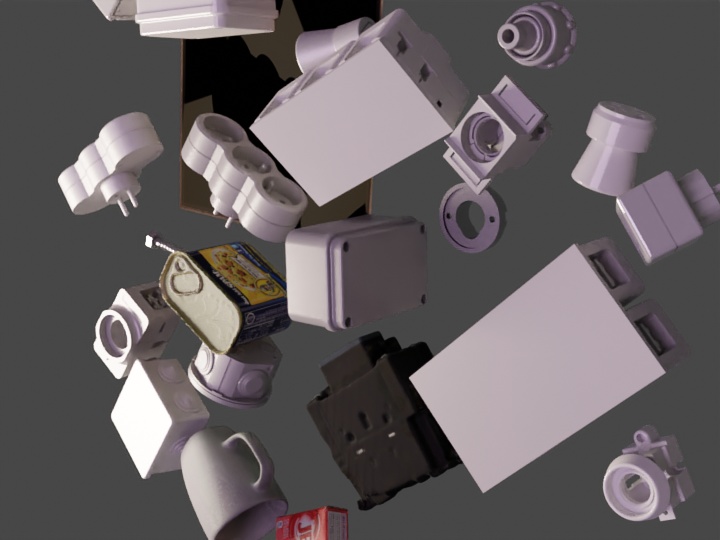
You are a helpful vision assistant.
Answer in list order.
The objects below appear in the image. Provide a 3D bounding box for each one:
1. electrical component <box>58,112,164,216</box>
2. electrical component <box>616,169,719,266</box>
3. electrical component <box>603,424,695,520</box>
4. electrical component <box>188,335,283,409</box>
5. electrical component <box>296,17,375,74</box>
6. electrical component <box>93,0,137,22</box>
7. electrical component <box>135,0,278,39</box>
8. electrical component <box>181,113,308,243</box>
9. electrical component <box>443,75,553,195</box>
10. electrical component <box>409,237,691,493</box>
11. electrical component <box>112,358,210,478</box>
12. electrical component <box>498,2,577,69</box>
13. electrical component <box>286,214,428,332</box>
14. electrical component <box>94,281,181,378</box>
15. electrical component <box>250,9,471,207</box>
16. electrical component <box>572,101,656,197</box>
[{"bbox_3d":[-0.244,-0.091,1.080,0.138,0.052,0.073,-35,77,38],"label":"electrical component"},{"bbox_3d":[0.216,-0.042,0.716,0.077,0.066,0.047,-28,81,10],"label":"electrical component"},{"bbox_3d":[0.205,0.150,0.769,0.048,0.055,0.066,-22,86,40],"label":"electrical component"},{"bbox_3d":[-0.115,0.088,1.000,0.080,0.080,0.051,36,115,27],"label":"electrical component"},{"bbox_3d":[-0.014,-0.182,0.882,0.065,0.044,0.044,-11,93,35],"label":"electrical component"},{"bbox_3d":[-0.209,-0.287,1.000,0.061,0.062,0.096,51,127,18],"label":"electrical component"},{"bbox_3d":[-0.135,-0.236,0.943,0.113,0.078,0.057,5,100,38],"label":"electrical component"},{"bbox_3d":[-0.113,-0.072,0.978,0.138,0.052,0.073,46,125,22],"label":"electrical component"},{"bbox_3d":[0.104,-0.099,0.789,0.042,0.064,0.081,51,127,18],"label":"electrical component"},{"bbox_3d":[0.139,0.071,0.802,0.186,0.060,0.105,-43,73,37],"label":"electrical component"},{"bbox_3d":[-0.202,0.148,1.094,0.099,0.048,0.099,53,128,33],"label":"electrical component"},{"bbox_3d":[0.121,-0.166,0.761,0.048,0.062,0.048,10,106,37],"label":"electrical component"},{"bbox_3d":[0.000,0.000,0.864,0.057,0.113,0.078,9,106,41],"label":"electrical component"},{"bbox_3d":[-0.231,0.062,1.102,0.050,0.056,0.089,47,125,21],"label":"electrical component"},{"bbox_3d":[0.001,-0.127,0.852,0.150,0.061,0.089,-26,114,40],"label":"electrical component"},{"bbox_3d":[0.177,-0.084,0.746,0.045,0.045,0.055,29,116,31],"label":"electrical component"}]
